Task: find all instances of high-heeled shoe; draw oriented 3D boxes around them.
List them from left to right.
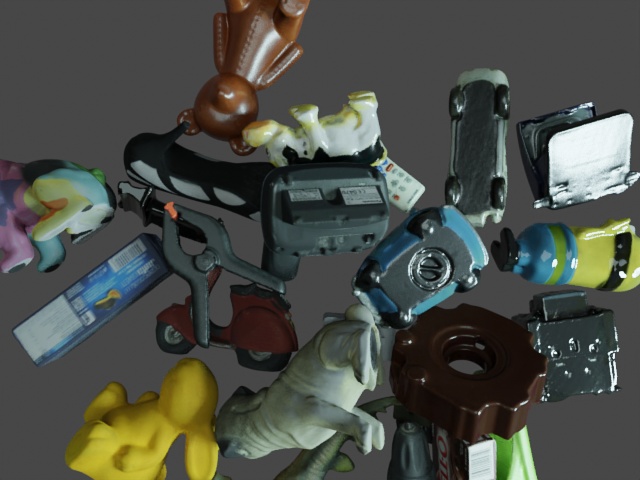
[{"bbox_3d":[-0.130,-0.057,0.689,0.248,0.145,0.086,39,47,-22],"label":"high-heeled shoe"}]

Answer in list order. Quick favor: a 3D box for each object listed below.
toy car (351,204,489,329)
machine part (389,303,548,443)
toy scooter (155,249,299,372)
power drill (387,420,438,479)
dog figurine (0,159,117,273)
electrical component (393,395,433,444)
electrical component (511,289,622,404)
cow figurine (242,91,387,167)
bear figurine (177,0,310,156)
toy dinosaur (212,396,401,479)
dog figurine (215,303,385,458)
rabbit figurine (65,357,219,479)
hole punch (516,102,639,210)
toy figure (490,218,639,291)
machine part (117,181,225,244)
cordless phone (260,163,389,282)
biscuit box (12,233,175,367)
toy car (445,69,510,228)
[{"bbox_3d":[0.115,0.031,0.661,0.161,0.103,0.109,-39,99,4],"label":"toy car"},{"bbox_3d":[0.172,0.145,0.625,0.179,0.179,0.056,-2,124,-1],"label":"machine part"},{"bbox_3d":[-0.111,0.085,0.674,0.184,0.075,0.135,10,87,4],"label":"toy scooter"},{"bbox_3d":[0.066,0.347,0.608,0.086,0.207,0.231,8,122,36],"label":"power drill"},{"bbox_3d":[-0.380,-0.074,0.655,0.191,0.108,0.219,-39,87,7],"label":"dog figurine"},{"bbox_3d":[0.137,0.211,0.690,0.078,0.045,0.102,-1,86,28],"label":"electrical component"},{"bbox_3d":[0.311,0.132,0.685,0.115,0.058,0.134,-9,90,-3],"label":"electrical component"},{"bbox_3d":[-0.006,-0.118,0.653,0.167,0.068,0.098,-13,112,2],"label":"cow figurine"},{"bbox_3d":[-0.099,-0.212,0.653,0.120,0.132,0.196,25,83,0],"label":"bear figurine"},{"bbox_3d":[-0.063,0.367,0.660,0.198,0.105,0.471,32,91,-9],"label":"toy dinosaur"},{"bbox_3d":[-0.028,0.162,0.614,0.191,0.121,0.172,-2,61,17],"label":"dog figurine"},{"bbox_3d":[-0.186,0.222,0.643,0.173,0.122,0.162,-44,98,3],"label":"rabbit figurine"},{"bbox_3d":[0.320,-0.109,0.684,0.142,0.092,0.115,-17,119,-4],"label":"hole punch"},{"bbox_3d":[0.314,0.022,0.675,0.180,0.082,0.089,-2,86,-2],"label":"toy figure"},{"bbox_3d":[-0.189,-0.029,0.678,0.139,0.084,0.039,25,61,-11],"label":"machine part"},{"bbox_3d":[-0.001,-0.002,0.641,0.147,0.184,0.089,-4,54,-16],"label":"cordless phone"},{"bbox_3d":[-0.277,0.072,0.677,0.203,0.063,0.059,-36,89,-1],"label":"biscuit box"},{"bbox_3d":[0.201,-0.116,0.684,0.074,0.056,0.201,3,90,21],"label":"toy car"}]
